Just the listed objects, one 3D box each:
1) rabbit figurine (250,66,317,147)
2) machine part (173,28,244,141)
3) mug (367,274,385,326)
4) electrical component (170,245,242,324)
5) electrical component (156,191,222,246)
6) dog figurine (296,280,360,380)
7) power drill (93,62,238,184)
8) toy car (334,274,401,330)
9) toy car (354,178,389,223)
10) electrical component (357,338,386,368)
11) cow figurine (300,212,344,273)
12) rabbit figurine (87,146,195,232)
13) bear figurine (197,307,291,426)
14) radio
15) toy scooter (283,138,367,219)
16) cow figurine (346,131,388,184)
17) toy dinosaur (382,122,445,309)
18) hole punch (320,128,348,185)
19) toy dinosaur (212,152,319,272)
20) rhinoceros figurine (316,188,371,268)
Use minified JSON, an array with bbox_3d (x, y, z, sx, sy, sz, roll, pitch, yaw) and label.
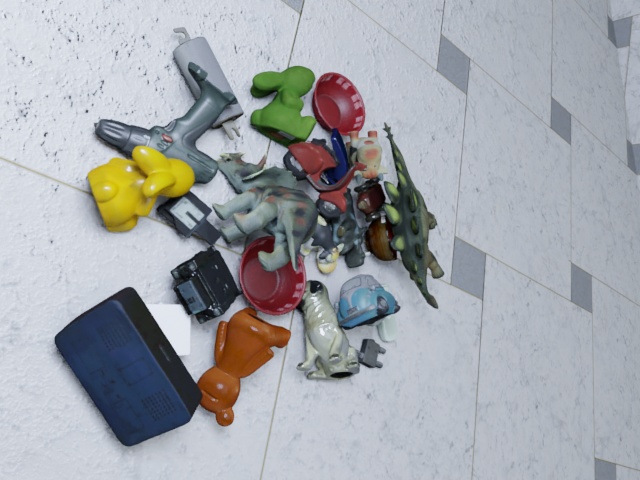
[{"bbox_3d":[-0.078,-0.307,1.183,0.159,0.121,0.170,21,80,-10],"label":"rabbit figurine"},{"bbox_3d":[-0.225,-0.316,1.089,0.079,0.079,0.243,-33,99,-39],"label":"machine part"},{"bbox_3d":[0.102,0.151,1.236,0.109,0.081,0.107,-42,112,-32],"label":"mug"},{"bbox_3d":[-0.208,0.083,0.978,0.114,0.058,0.134,60,19,-10],"label":"electrical component"},{"bbox_3d":[-0.239,-0.043,1.011,0.119,0.048,0.075,41,84,-22],"label":"electrical component"},{"bbox_3d":[0.018,0.192,1.155,0.172,0.121,0.190,60,21,-55],"label":"dog figurine"},{"bbox_3d":[-0.263,-0.220,0.991,0.232,0.086,0.207,33,85,-34],"label":"power drill"},{"bbox_3d":[0.096,0.122,1.128,0.161,0.109,0.103,0,64,-58],"label":"toy car"},{"bbox_3d":[0.124,-0.100,1.300,0.089,0.053,0.202,66,19,-7],"label":"toy car"},{"bbox_3d":[0.115,0.262,1.253,0.094,0.021,0.063,31,61,-28],"label":"electrical component"},{"bbox_3d":[-0.001,-0.004,1.177,0.167,0.098,0.068,52,49,-15],"label":"cow figurine"},{"bbox_3d":[-0.296,-0.101,0.909,0.173,0.162,0.122,-15,81,-23],"label":"rabbit figurine"},{"bbox_3d":[-0.154,0.232,1.000,0.195,0.120,0.132,-65,166,-1],"label":"bear figurine"},{"bbox_3d":[-0.304,0.204,0.857,0.229,0.131,0.073,61,8,-9],"label":"radio"},{"bbox_3d":[0.017,-0.147,1.132,0.135,0.075,0.184,-38,88,5],"label":"toy scooter"},{"bbox_3d":[0.105,-0.190,1.261,0.085,0.195,0.127,-6,88,-3],"label":"cow figurine"},{"bbox_3d":[0.218,-0.059,1.304,0.198,0.105,0.471,41,35,-61],"label":"toy dinosaur"},{"bbox_3d":[0.030,-0.185,1.224,0.115,0.092,0.142,48,15,-16],"label":"hole punch"},{"bbox_3d":[-0.078,-0.052,1.003,0.192,0.405,0.131,-35,129,-19],"label":"toy dinosaur"},{"bbox_3d":[0.057,-0.028,1.253,0.112,0.073,0.190,-6,81,-51],"label":"rhinoceros figurine"}]
